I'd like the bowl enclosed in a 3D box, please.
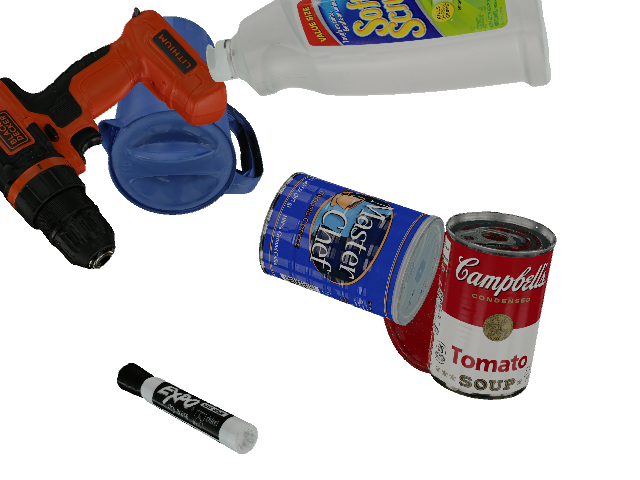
[{"bbox_3d":[0.143,0.065,1.163,0.161,0.162,0.055,0,-5,-40],"label":"bowl"}]

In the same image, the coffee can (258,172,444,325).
[{"bbox_3d":[0.029,0.006,0.977,0.140,0.103,0.102,20,7,20],"label":"coffee can"}]

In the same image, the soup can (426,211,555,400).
[{"bbox_3d":[0.106,0.040,0.676,0.068,0.102,0.068,5,22,-2],"label":"soup can"}]

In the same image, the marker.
[{"bbox_3d":[-0.087,0.103,0.671,0.121,0.020,0.020,18,12,40],"label":"marker"}]

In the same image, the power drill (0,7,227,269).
[{"bbox_3d":[-0.165,-0.085,0.818,0.187,0.184,0.057,-35,-15,-28],"label":"power drill"}]

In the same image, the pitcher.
[{"bbox_3d":[-0.157,-0.146,1.199,0.145,0.149,0.243,-17,39,6],"label":"pitcher"}]

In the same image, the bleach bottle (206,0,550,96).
[{"bbox_3d":[0.038,-0.147,0.793,0.251,0.102,0.068,-8,-30,12],"label":"bleach bottle"}]
